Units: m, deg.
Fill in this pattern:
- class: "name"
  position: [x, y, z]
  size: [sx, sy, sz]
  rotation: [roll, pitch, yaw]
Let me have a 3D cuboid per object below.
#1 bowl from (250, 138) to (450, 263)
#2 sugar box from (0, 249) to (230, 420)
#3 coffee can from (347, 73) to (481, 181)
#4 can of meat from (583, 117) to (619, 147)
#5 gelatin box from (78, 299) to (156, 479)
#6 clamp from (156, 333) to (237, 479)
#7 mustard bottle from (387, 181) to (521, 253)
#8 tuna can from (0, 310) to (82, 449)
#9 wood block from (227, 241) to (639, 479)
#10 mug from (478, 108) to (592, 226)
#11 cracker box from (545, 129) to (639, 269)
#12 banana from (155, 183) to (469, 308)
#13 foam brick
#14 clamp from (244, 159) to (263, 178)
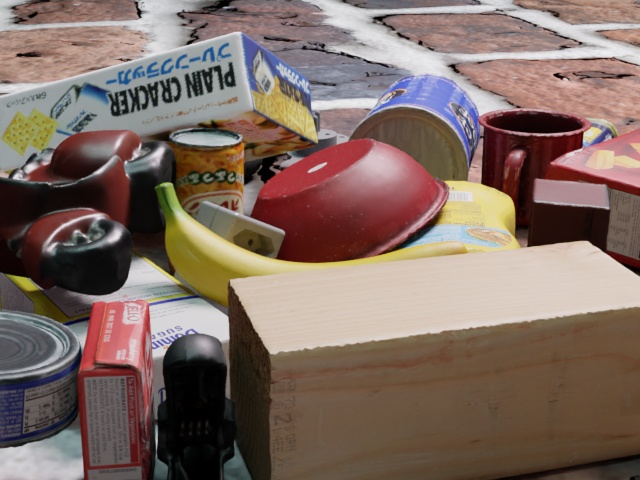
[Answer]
- class: "bowl"
  position: [0.008, -0.028, 0.764]
  size: [0.162, 0.055, 0.162]
  rotation: [-23, 17, 7]
- class: "sugar box"
  position: [-0.123, 0.052, 0.650]
  size: [0.093, 0.048, 0.176]
  rotation: [-11, 26, -31]
- class: "coffee can"
  position: [0.083, -0.081, 0.923]
  size: [0.103, 0.103, 0.140]
  rotation: [4, 21, 12]
- class: "can of meat"
  position: [0.213, -0.078, 0.981]
  size: [0.102, 0.057, 0.083]
  rotation: [10, 25, 27]
- class: "gelatin box"
  position: [-0.093, 0.082, 0.503]
  size: [0.030, 0.089, 0.073]
  rotation: [-1, 20, -5]
- class: "clamp"
  position: [-0.055, 0.079, 0.481]
  size: [0.039, 0.120, 0.171]
  rotation: [5, 16, -10]
- class: "mustard bottle"
  position: [0.090, 0.014, 0.731]
  size: [0.096, 0.058, 0.191]
  rotation: [0, 20, 6]
- class: "tuna can"
  position: [-0.153, 0.062, 0.490]
  size: [0.086, 0.034, 0.086]
  rotation: [7, 16, -2]
- class: "wood block"
  position: [0.063, 0.066, 0.547]
  size: [0.205, 0.090, 0.091]
  rotation: [-6, 21, -16]
- class: "mug"
  position: [0.173, -0.058, 0.889]
  size: [0.093, 0.081, 0.117]
  rotation: [8, 22, 20]
- class: "cracker box"
  position: [0.303, -0.025, 0.814]
  size: [0.163, 0.072, 0.214]
  rotation: [-19, 29, -41]
- class: "banana"
  position: [-0.011, 0.018, 0.648]
  size: [0.198, 0.070, 0.037]
  rotation: [11, 13, 3]
- class: "foam brick"
  position: [0.168, 0.004, 0.731]
  size: [0.053, 0.078, 0.051]
  rotation: [6, 21, 10]
- class: "clamp"
  position: [-0.107, -0.091, 1.047]
  size: [0.165, 0.036, 0.209]
  rotation: [5, 22, 13]
